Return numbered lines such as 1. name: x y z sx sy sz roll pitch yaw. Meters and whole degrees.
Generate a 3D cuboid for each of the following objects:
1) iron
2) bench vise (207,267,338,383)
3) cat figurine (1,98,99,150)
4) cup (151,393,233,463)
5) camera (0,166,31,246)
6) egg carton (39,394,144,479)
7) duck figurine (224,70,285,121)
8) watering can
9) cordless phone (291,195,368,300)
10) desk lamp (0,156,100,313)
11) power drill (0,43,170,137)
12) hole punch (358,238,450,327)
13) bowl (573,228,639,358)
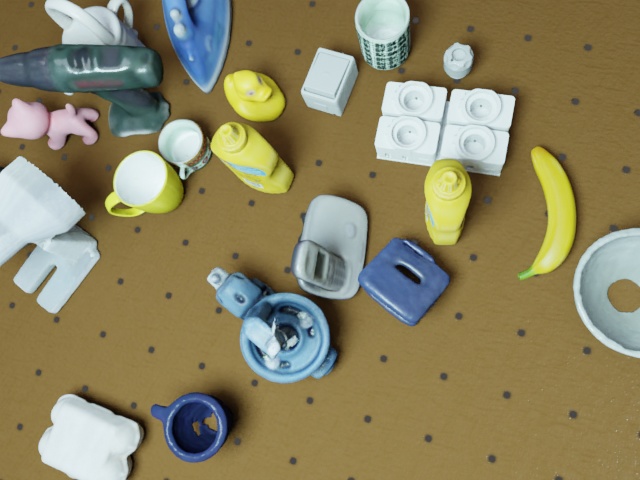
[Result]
1. iron: -0.216 -0.384 0.923 0.118 0.141 0.258 -10 78 9
2. bench vise: -0.083 0.116 0.763 0.207 0.220 0.121 20 84 14
3. cat figurine: -0.450 -0.199 0.943 0.127 0.118 0.067 -11 78 9
4. cup: -0.174 0.258 0.818 0.117 0.095 0.092 16 83 13
5. camera: -0.518 -0.064 0.939 0.143 0.101 0.136 -30 76 4
6. egg carton: -0.341 0.300 0.854 0.150 0.069 0.107 17 83 13
7. duck figurine: -0.111 -0.239 0.905 0.104 0.086 0.077 30 86 14
8. watering can: -0.356 -0.310 0.907 0.100 0.194 0.173 4 80 12
9. cordless phone: 0.007 0.003 0.786 0.094 0.185 0.148 4 80 12
10. desk lamp: -0.424 -0.002 0.852 0.117 0.214 0.203 34 87 15
11. power drill: -0.335 -0.232 0.881 0.229 0.208 0.075 -6 78 10
12. hole punch: 0.118 0.054 0.804 0.108 0.091 0.101 37 88 15
13. bowl: 0.414 0.072 0.754 0.167 0.075 0.167 -2 79 10
